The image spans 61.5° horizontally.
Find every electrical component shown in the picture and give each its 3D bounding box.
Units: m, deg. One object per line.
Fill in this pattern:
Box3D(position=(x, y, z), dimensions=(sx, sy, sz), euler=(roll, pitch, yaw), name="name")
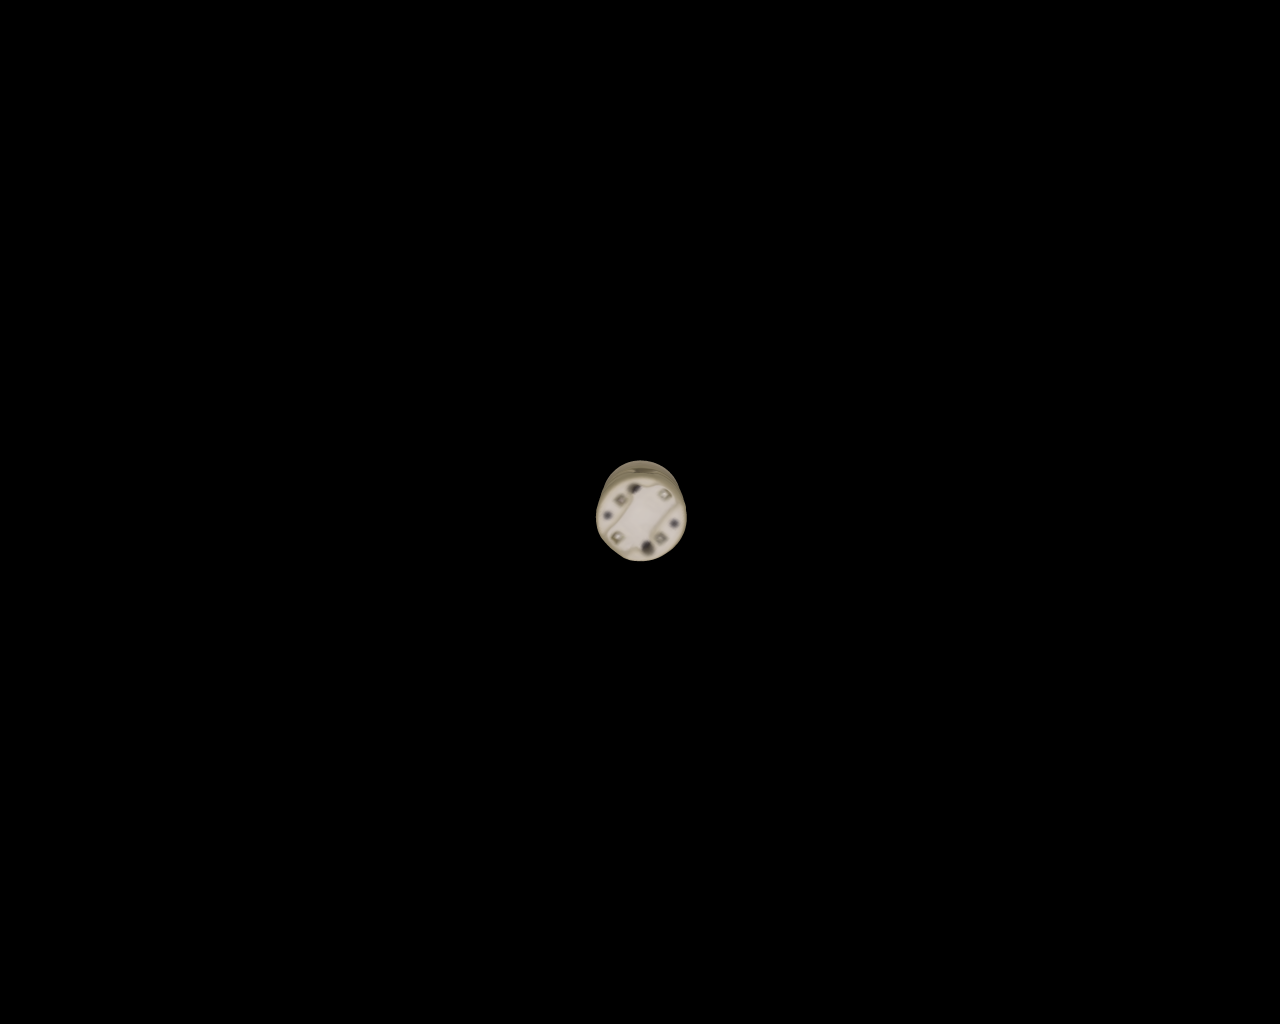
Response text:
Box3D(position=(0.001, -0.003, 0.650), dimensions=(0.055, 0.055, 0.047), euler=(0, 18, 0), name="electrical component")
